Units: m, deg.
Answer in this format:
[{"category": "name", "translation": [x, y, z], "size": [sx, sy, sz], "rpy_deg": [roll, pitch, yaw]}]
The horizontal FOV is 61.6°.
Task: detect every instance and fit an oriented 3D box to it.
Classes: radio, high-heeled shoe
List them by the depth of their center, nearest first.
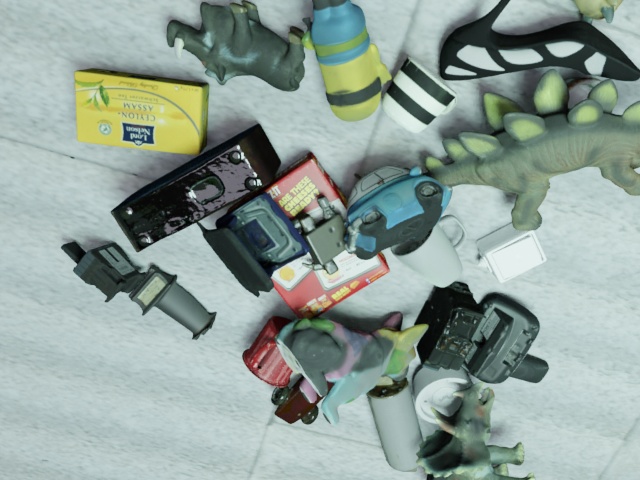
[{"category": "high-heeled shoe", "translation": [0.292, -0.232, 0.730], "size": [0.249, 0.086, 0.145], "rpy_deg": [26, 136, -8]}, {"category": "radio", "translation": [-0.172, -0.074, 0.760], "size": [0.230, 0.131, 0.073], "rpy_deg": [-28, 108, 9]}]

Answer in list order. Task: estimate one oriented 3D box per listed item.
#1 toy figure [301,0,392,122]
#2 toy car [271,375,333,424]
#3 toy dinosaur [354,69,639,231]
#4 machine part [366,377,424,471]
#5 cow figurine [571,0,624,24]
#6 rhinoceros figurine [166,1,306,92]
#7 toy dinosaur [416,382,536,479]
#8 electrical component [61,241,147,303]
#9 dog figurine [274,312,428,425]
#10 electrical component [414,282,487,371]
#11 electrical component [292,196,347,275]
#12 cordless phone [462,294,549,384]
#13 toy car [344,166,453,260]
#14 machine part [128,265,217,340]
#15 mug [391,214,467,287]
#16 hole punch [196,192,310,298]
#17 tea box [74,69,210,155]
[{"category": "toy figure", "translation": [0.030, -0.240, 0.706], "size": [0.089, 0.082, 0.179], "rpy_deg": [-52, 142, -25]}, {"category": "toy car", "translation": [0.000, 0.237, 0.929], "size": [0.089, 0.053, 0.202], "rpy_deg": [38, 102, -26]}, {"category": "toy dinosaur", "translation": [0.285, -0.118, 0.746], "size": [0.472, 0.105, 0.198], "rpy_deg": [-19, 128, 25]}, {"category": "machine part", "translation": [0.136, 0.320, 0.953], "size": [0.079, 0.079, 0.243], "rpy_deg": [-15, 110, 4]}, {"category": "cow figurine", "translation": [0.324, -0.350, 0.692], "size": [0.195, 0.085, 0.127], "rpy_deg": [6, 105, -6]}, {"category": "rhinoceros figurine", "translation": [-0.109, -0.261, 0.726], "size": [0.190, 0.073, 0.112], "rpy_deg": [17, 120, -10]}, {"category": "toy dinosaur", "translation": [0.253, 0.425, 0.949], "size": [0.192, 0.131, 0.404], "rpy_deg": [7, 130, 5]}, {"category": "electrical component", "translation": [-0.337, 0.035, 0.829], "size": [0.119, 0.075, 0.048], "rpy_deg": [46, 105, 5]}, {"category": "dog figurine", "translation": [0.060, 0.163, 0.835], "size": [0.219, 0.109, 0.191], "rpy_deg": [-32, 110, -22]}, {"category": "electrical component", "translation": [0.202, 0.141, 0.864], "size": [0.058, 0.115, 0.134], "rpy_deg": [20, 108, -7]}, {"category": "electrical component", "translation": [0.000, -0.002, 0.766], "size": [0.078, 0.045, 0.102], "rpy_deg": [-41, 111, -18]}, {"category": "cordless phone", "translation": [0.337, 0.183, 0.915], "size": [0.184, 0.089, 0.146], "rpy_deg": [18, 110, -20]}, {"category": "toy car", "translation": [0.094, -0.047, 0.751], "size": [0.162, 0.103, 0.109], "rpy_deg": [-22, 151, -15]}, {"category": "machine part", "translation": [-0.238, 0.107, 0.882], "size": [0.139, 0.039, 0.084], "rpy_deg": [37, 98, -13]}, {"category": "mug", "translation": [0.182, 0.015, 0.839], "size": [0.109, 0.081, 0.107], "rpy_deg": [-42, 119, 6]}, {"category": "hole punch", "translation": [-0.091, 0.004, 0.742], "size": [0.092, 0.116, 0.142], "rpy_deg": [-47, 108, -24]}, {"category": "tea box", "translation": [-0.245, -0.180, 0.751], "size": [0.170, 0.068, 0.098], "rpy_deg": [4, 111, -4]}]
